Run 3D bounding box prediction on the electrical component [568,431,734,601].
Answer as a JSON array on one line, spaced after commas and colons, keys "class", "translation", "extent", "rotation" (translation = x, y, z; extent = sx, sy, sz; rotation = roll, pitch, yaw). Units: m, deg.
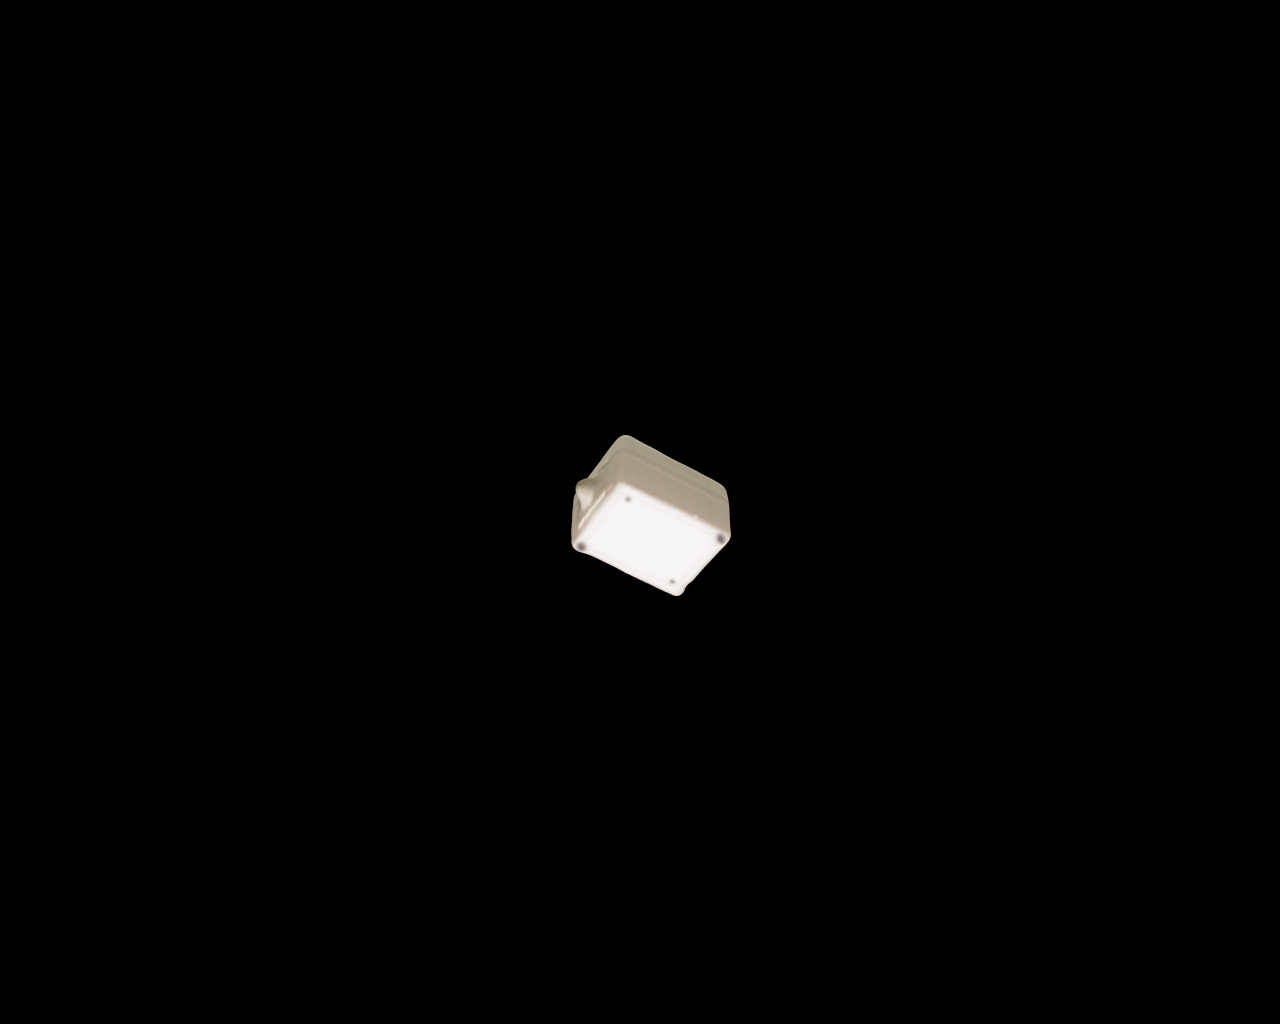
[{"class": "electrical component", "translation": [0.001, -0.003, 0.650], "extent": [0.096, 0.061, 0.061], "rotation": [27, 33, -19]}]
